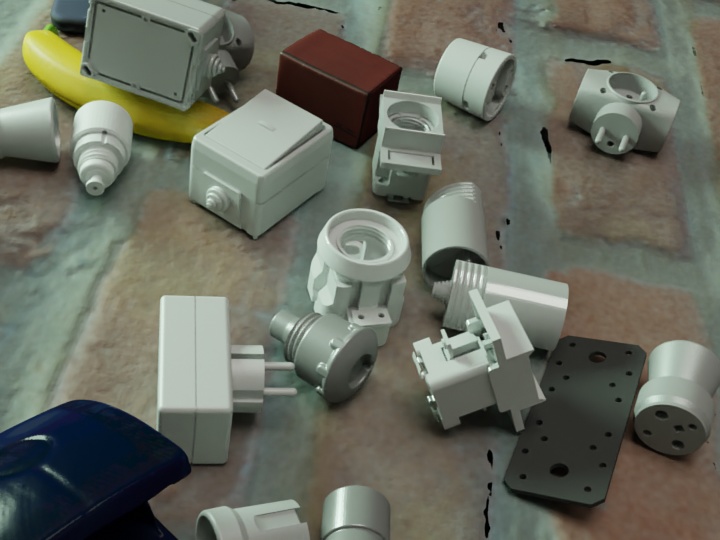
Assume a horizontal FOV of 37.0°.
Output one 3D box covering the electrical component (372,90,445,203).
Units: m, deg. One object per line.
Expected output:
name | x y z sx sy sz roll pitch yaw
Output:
electrical component | 0.033 -0.086 0.760 0.042 0.063 0.081 6 43 -5

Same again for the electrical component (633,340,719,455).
electrical component | 0.188 0.075 0.636 0.045 0.045 0.055 22 44 11

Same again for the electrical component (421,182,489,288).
electrical component | 0.063 -0.027 0.718 0.043 0.043 0.081 8 43 -5

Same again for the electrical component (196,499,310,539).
electrical component | -0.052 0.133 0.525 0.046 0.040 0.040 -6 45 -27

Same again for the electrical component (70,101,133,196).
electrical component | -0.175 -0.080 0.723 0.040 0.040 0.078 3 44 -10

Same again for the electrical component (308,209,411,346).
electrical component | 0.000 0.000 0.665 0.058 0.057 0.078 -4 45 -16

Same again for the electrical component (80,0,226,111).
electrical component | -0.136 -0.157 0.747 0.096 0.061 0.061 20 33 3

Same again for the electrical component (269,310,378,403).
electrical component | -0.024 0.044 0.623 0.062 0.048 0.048 28 44 27

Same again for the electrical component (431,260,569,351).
electrical component | 0.085 0.021 0.672 0.081 0.043 0.043 12 42 2

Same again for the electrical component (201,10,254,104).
electrical component | -0.116 -0.158 0.814 0.077 0.044 0.079 -11 66 -42

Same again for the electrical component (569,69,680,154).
electrical component | 0.205 -0.117 0.847 0.077 0.044 0.079 22 43 10

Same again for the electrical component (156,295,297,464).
electrical component | -0.073 0.060 0.592 0.076 0.047 0.083 2 43 -11

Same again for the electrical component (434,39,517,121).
electrical component | 0.090 -0.152 0.852 0.047 0.055 0.055 26 44 20

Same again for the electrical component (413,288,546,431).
electrical component | 0.066 0.056 0.611 0.064 0.081 0.042 -20 41 1

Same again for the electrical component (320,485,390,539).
electrical component | -0.003 0.139 0.528 0.044 0.044 0.065 8 38 -4

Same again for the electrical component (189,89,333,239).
electrical component | -0.070 -0.072 0.723 0.062 0.061 0.096 31 46 19

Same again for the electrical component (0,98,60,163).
electrical component | -0.238 -0.093 0.724 0.065 0.044 0.044 -4 45 -10
